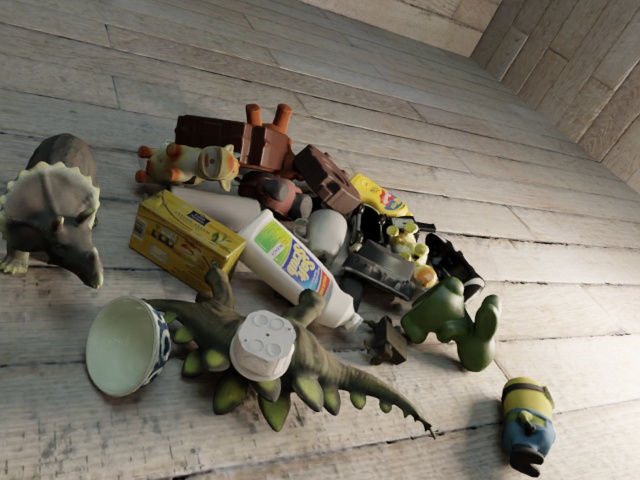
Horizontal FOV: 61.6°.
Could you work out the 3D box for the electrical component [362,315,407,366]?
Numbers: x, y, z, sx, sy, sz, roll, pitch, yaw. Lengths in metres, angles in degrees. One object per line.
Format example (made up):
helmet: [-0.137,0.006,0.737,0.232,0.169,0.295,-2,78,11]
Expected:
electrical component: [0.112,0.175,0.930,0.078,0.045,0.102,45,27,-27]

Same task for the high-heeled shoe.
high-heeled shoe: [0.272,0.059,1.147,0.145,0.086,0.249,48,18,2]

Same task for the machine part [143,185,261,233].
machine part: [-0.200,-0.050,0.987,0.243,0.079,0.079,8,37,-28]

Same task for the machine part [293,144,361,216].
machine part: [0.019,-0.134,1.194,0.179,0.056,0.179,43,17,-17]

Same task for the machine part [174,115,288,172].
machine part: [-0.181,-0.195,1.110,0.201,0.087,0.201,10,7,15]

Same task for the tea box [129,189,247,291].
tea box: [-0.217,0.005,0.879,0.170,0.098,0.068,32,34,6]

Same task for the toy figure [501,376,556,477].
toy figure: [0.340,0.297,0.885,0.089,0.082,0.180,35,36,8]

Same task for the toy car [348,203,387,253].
toy car: [0.102,-0.015,1.175,0.073,0.056,0.202,27,33,-12]

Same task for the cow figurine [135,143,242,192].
cow figurine: [-0.230,-0.133,0.977,0.195,0.085,0.127,2,0,38]

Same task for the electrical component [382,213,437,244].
electrical component: [0.203,-0.021,1.236,0.119,0.047,0.075,4,38,-12]

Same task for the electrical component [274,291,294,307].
electrical component: [-0.039,0.091,0.954,0.094,0.021,0.063,11,35,-23]

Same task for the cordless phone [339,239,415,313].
cordless phone: [0.098,0.102,1.004,0.147,0.088,0.184,27,44,-1]

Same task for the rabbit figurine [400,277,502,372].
rabbit figurine: [0.262,0.155,0.986,0.170,0.159,0.121,48,26,5]

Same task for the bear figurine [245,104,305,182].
bear figurine: [-0.103,-0.222,1.254,0.120,0.131,0.196,-5,38,-22]

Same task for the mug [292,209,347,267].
mug: [-0.002,-0.003,1.062,0.109,0.080,0.107,21,40,-12]

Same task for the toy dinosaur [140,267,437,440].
toy dinosaur: [-0.058,0.166,0.770,0.472,0.105,0.199,14,41,-2]

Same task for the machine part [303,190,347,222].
machine part: [-0.002,-0.064,1.186,0.139,0.039,0.084,41,27,24]

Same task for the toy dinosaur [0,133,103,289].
toy dinosaur: [-0.384,-0.084,0.799,0.131,0.192,0.405,11,37,-27]

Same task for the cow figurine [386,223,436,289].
cow figurine: [0.194,0.050,1.129,0.068,0.098,0.167,-15,48,-2]

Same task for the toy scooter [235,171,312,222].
toy scooter: [-0.102,-0.092,1.088,0.135,0.075,0.183,16,-8,24]
